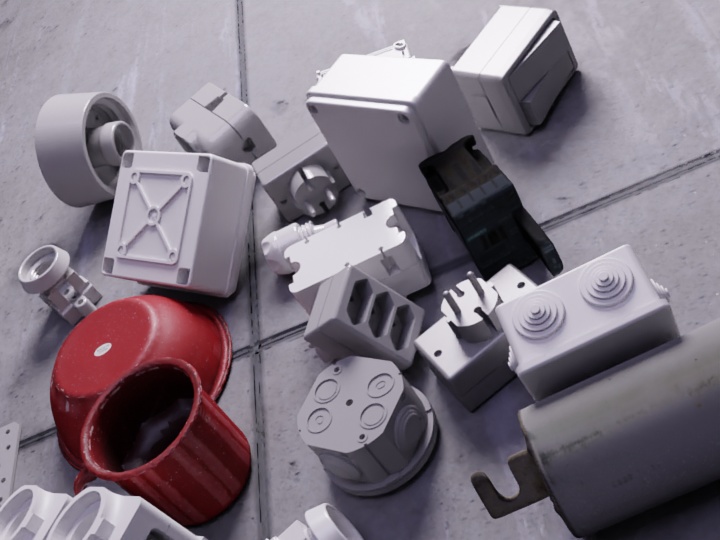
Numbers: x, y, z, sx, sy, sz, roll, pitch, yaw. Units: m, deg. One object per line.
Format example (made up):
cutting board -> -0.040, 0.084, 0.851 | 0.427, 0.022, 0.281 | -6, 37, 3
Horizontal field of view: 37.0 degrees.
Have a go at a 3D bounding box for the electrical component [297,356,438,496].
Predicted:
electrical component -> 0.004, 0.097, 0.680 | 0.080, 0.051, 0.080 | -18, 43, 18

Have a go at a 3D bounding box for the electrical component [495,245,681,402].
electrical component -> 0.133, 0.039, 0.616 | 0.100, 0.099, 0.048 | -27, 55, 10

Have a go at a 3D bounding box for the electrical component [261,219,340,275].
electrical component -> -0.044, -0.022, 0.837 | 0.061, 0.035, 0.035 | -25, 42, 8

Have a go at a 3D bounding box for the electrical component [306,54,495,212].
electrical component -> 0.031, -0.103, 0.809 | 0.109, 0.108, 0.056 | 13, 57, 41

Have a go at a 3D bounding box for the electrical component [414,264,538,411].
electrical component -> 0.075, 0.031, 0.677 | 0.083, 0.075, 0.047 | -39, 41, -4

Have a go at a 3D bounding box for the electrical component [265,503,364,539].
electrical component -> -0.027, 0.172, 0.635 | 0.055, 0.048, 0.066 | -43, 41, 2

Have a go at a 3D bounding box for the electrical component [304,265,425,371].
electrical component -> -0.007, 0.044, 0.734 | 0.077, 0.066, 0.047 | -35, 30, 48

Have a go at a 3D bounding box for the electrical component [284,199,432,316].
electrical component -> 0.000, 0.000, 0.771 | 0.089, 0.055, 0.050 | -25, 41, 11

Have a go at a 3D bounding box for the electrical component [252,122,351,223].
electrical component -> -0.041, -0.070, 0.871 | 0.066, 0.047, 0.076 | -33, 41, 2

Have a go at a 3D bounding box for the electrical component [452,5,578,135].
electrical component -> 0.127, -0.160, 0.834 | 0.061, 0.061, 0.096 | 18, 63, 43

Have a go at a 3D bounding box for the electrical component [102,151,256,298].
electrical component -> -0.148, -0.039, 0.874 | 0.109, 0.056, 0.108 | 7, 85, 37

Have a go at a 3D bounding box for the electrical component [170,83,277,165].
electrical component -> -0.128, -0.122, 0.973 | 0.059, 0.053, 0.095 | -43, 42, -10

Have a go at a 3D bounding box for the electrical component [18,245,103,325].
electrical component -> -0.263, 0.011, 0.935 | 0.048, 0.055, 0.066 | -48, 43, -15

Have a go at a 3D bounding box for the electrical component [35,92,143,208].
electrical component -> -0.246, -0.115, 1.009 | 0.060, 0.108, 0.108 | -6, 48, 21

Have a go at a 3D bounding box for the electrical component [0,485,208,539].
electrical component -> -0.190, 0.195, 0.666 | 0.186, 0.060, 0.105 | -13, 42, 49

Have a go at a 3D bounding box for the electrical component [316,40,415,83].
electrical component -> 0.019, -0.141, 0.893 | 0.096, 0.061, 0.061 | -19, 43, 7
